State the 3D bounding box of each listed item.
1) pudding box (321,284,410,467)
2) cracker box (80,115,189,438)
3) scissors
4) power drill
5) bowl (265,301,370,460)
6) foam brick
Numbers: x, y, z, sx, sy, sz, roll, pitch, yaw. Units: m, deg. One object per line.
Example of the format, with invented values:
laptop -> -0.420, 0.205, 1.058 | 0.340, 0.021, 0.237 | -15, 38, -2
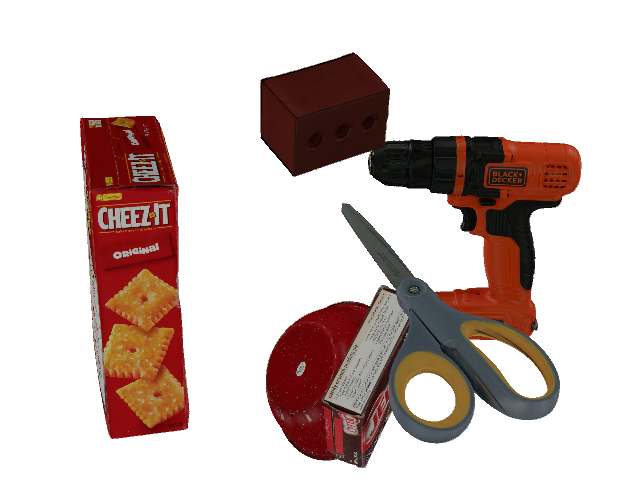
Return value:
pudding box -> 0.040, 0.104, 0.818 | 0.039, 0.113, 0.090 | 19, -32, 14
cracker box -> -0.151, 0.025, 0.865 | 0.072, 0.214, 0.164 | -5, 26, -13
scissors -> 0.043, 0.045, 0.600 | 0.096, 0.016, 0.202 | -31, 46, -26
power drill -> 0.132, -0.003, 0.956 | 0.184, 0.188, 0.057 | 2, 26, 3
bowl -> -0.002, 0.130, 1.043 | 0.162, 0.162, 0.055 | 0, -18, 45
foam brick -> 0.003, -0.088, 0.745 | 0.078, 0.053, 0.051 | -21, 48, -23
